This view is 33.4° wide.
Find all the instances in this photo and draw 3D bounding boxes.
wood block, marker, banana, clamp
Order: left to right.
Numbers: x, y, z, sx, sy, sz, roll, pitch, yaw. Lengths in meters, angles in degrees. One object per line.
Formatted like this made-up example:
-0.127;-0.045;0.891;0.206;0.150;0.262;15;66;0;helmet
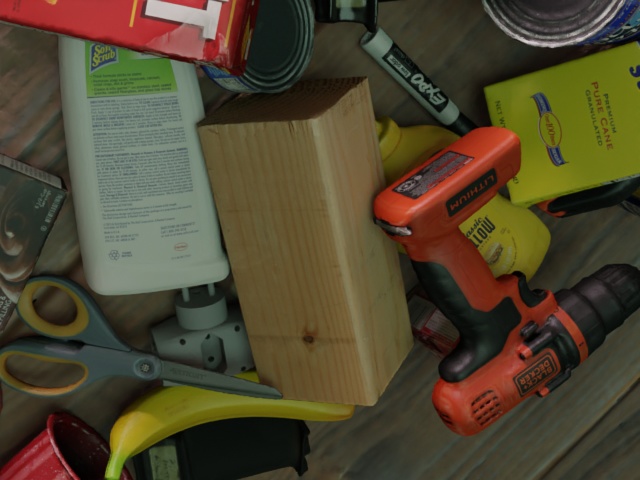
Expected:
-0.073;0.127;0.791;0.197;0.070;0.037;-13;151;-23;banana
-0.005;0.001;0.734;0.091;0.090;0.206;1;116;26;wood block
0.076;-0.110;0.781;0.121;0.020;0.020;40;92;-26;marker
0.236;-0.078;0.800;0.039;0.120;0.171;21;106;-45;clamp

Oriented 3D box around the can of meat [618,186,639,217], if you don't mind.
0.279;-0.058;0.834;0.057;0.084;0.102;32;96;-27;can of meat

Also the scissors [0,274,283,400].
-0.128;0.068;0.738;0.202;0.016;0.096;-3;99;5;scissors

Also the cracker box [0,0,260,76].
-0.133;-0.196;0.602;0.213;0.072;0.164;12;98;1;cracker box

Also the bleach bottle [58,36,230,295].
-0.117;-0.093;0.697;0.102;0.068;0.251;-7;109;-18;bleach bottle

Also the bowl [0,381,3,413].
-0.295;0.121;0.715;0.162;0.055;0.162;-6;111;-17;bowl

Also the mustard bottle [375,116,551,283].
0.084;-0.028;0.791;0.191;0.058;0.096;43;87;-26;mustard bottle

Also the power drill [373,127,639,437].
0.132;0.020;0.735;0.184;0.057;0.187;-34;112;-15;power drill

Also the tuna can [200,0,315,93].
-0.044;-0.139;0.700;0.085;0.034;0.086;-7;99;-47;tuna can

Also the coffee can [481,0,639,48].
0.176;-0.180;0.707;0.140;0.103;0.103;-19;123;-58;coffee can

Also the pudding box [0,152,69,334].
-0.230;-0.005;0.701;0.090;0.039;0.113;23;100;-24;pudding box

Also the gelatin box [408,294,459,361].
0.108;0.083;0.821;0.073;0.089;0.030;43;82;-27;gelatin box

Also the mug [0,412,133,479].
-0.184;0.187;0.767;0.081;0.093;0.117;-41;153;4;mug

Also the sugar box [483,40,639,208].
0.214;-0.089;0.757;0.176;0.048;0.093;-16;85;23;sugar box
